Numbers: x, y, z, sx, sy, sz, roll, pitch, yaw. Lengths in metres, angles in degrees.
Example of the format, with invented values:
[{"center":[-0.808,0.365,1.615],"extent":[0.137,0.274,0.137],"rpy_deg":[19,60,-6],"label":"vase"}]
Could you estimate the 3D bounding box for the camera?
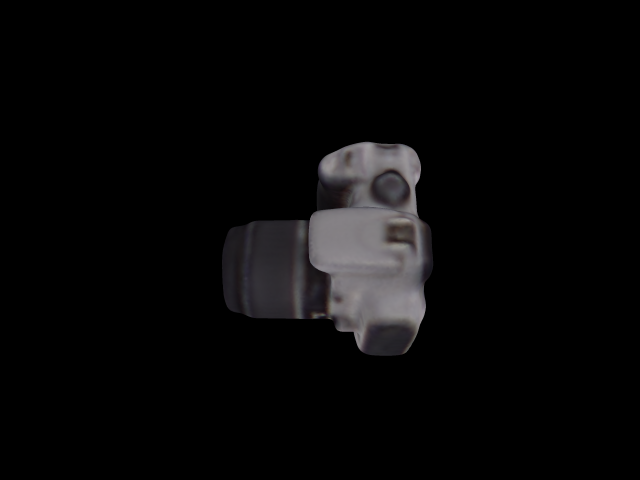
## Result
[{"center":[0.004,0.001,0.400],"extent":[0.137,0.101,0.143],"rpy_deg":[0,65,0],"label":"camera"}]
